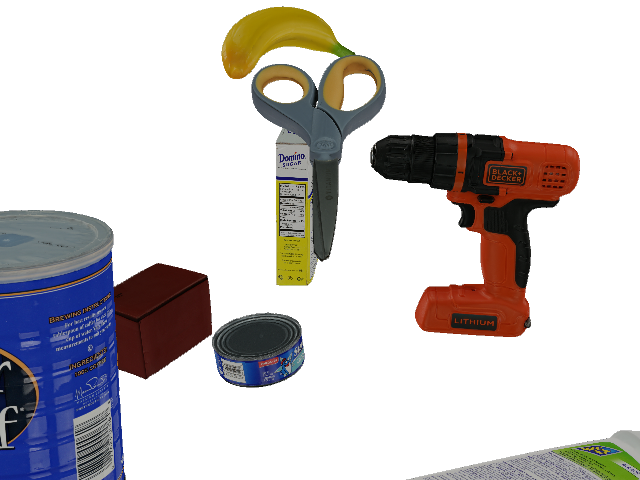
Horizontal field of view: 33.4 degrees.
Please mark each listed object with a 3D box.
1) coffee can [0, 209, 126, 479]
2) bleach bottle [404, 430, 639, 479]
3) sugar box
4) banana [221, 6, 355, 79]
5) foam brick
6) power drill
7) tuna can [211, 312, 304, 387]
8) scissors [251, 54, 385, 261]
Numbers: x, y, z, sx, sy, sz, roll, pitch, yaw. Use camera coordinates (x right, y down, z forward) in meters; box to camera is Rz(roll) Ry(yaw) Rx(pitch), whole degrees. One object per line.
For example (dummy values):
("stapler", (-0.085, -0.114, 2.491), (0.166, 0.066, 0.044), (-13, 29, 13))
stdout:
("coffee can", (-0.153, 0.065, 0.541), (0.103, 0.140, 0.103), (0, 17, 0))
("bleach bottle", (0.151, 0.160, 0.622), (0.250, 0.068, 0.103), (-8, 20, -25))
("sugar box", (-0.027, -0.044, 1.248), (0.048, 0.176, 0.093), (1, 22, 7))
("banana", (-0.039, -0.185, 0.980), (0.070, 0.037, 0.197), (39, 32, 20))
("foam brick", (-0.126, 0.058, 0.805), (0.053, 0.051, 0.078), (14, 31, 34))
("power drill", (0.132, -0.007, 0.970), (0.184, 0.188, 0.057), (5, 26, 2))
("tuna can", (-0.058, 0.104, 1.012), (0.086, 0.034, 0.086), (-7, 24, 3))
("scissors", (-0.014, -0.059, 0.648), (0.096, 0.016, 0.201), (9, 41, 14))
